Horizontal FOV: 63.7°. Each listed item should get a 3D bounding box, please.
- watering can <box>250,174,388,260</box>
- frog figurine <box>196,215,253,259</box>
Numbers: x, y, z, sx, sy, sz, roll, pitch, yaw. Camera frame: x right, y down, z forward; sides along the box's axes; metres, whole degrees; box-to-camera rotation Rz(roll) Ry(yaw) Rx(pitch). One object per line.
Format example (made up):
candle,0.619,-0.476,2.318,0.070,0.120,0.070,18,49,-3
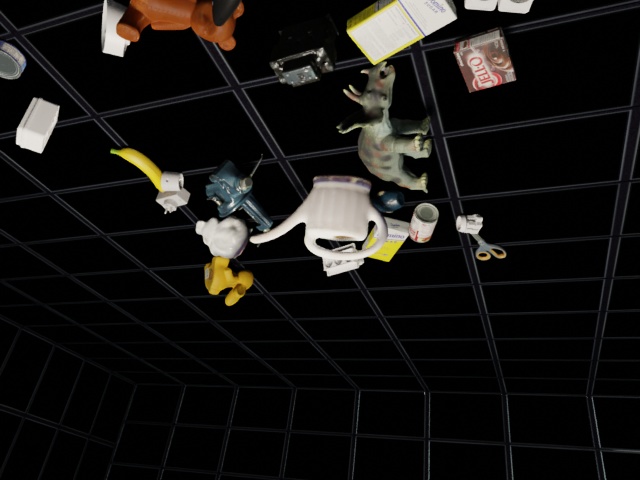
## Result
watering can,0.004,-0.066,1.320,0.348,0.227,0.102,6,165,4
frog figurine,-0.300,-0.020,1.574,0.158,0.125,0.135,29,110,-15
